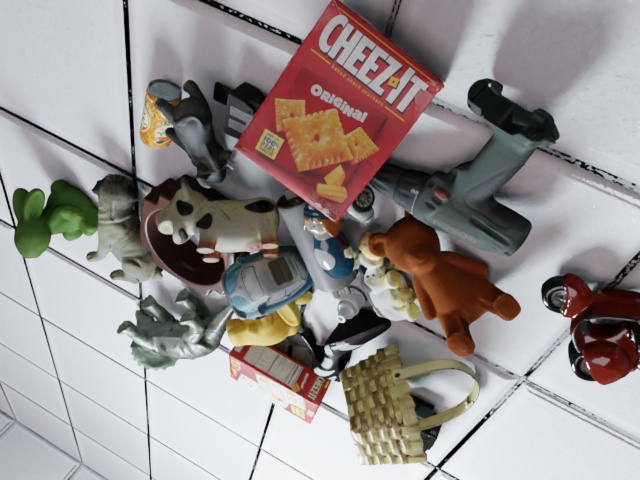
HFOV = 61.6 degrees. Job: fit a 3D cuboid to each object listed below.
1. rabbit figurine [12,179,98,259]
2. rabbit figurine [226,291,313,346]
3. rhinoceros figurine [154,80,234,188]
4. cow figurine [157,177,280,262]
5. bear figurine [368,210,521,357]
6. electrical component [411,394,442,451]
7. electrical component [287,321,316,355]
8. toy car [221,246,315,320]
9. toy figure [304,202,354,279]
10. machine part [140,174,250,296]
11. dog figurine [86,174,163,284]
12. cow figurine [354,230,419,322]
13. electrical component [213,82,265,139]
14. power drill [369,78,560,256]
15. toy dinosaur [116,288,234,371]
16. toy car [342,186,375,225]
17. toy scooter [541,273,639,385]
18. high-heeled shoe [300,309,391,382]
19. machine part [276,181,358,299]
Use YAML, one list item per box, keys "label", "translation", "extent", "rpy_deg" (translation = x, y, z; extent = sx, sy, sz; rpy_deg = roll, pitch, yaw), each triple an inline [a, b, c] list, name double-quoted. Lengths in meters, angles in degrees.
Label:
- label: "rabbit figurine"
  translation: [-0.563, -0.040, 1.119]
  extent: [0.121, 0.170, 0.158]
  rpy_deg: [1, 127, 31]
- label: "rabbit figurine"
  translation: [-0.103, 0.117, 1.001]
  extent: [0.163, 0.122, 0.173]
  rpy_deg: [10, 129, 19]
- label: "rhinoceros figurine"
  translation: [-0.183, -0.156, 0.830]
  extent: [0.112, 0.073, 0.190]
  rpy_deg: [45, 163, 18]
- label: "cow figurine"
  translation: [-0.160, -0.033, 0.846]
  extent: [0.195, 0.127, 0.085]
  rpy_deg: [-2, 156, 1]
- label: "bear figurine"
  translation: [0.170, 0.047, 0.768]
  extent: [0.120, 0.132, 0.195]
  rpy_deg: [-40, 108, 9]
- label: "electrical component"
  translation: [0.181, 0.369, 1.082]
  extent: [0.115, 0.058, 0.134]
  rpy_deg: [22, 135, 12]
- label: "electrical component"
  translation: [-0.043, 0.198, 1.102]
  extent: [0.063, 0.021, 0.093]
  rpy_deg: [0, 127, 33]
- label: "toy car"
  translation: [-0.078, 0.065, 0.898]
  extent: [0.103, 0.162, 0.109]
  rpy_deg: [139, 109, -74]
- label: "toy figure"
  translation: [0.011, -0.009, 0.778]
  extent: [0.064, 0.058, 0.154]
  rpy_deg: [-10, 131, 15]
- label: "machine part"
  translation: [-0.228, -0.008, 0.998]
  extent: [0.201, 0.087, 0.201]
  rpy_deg: [30, 135, 6]
- label: "dog figurine"
  translation: [-0.370, -0.020, 1.060]
  extent: [0.172, 0.121, 0.190]
  rpy_deg: [23, 129, -3]
- label: "cow figurine"
  translation: [0.096, 0.057, 0.865]
  extent: [0.098, 0.068, 0.167]
  rpy_deg: [-13, 117, 46]
- label: "electrical component"
  translation: [-0.115, -0.191, 0.796]
  extent: [0.119, 0.048, 0.074]
  rpy_deg: [30, 136, 5]
- label: "power drill"
  translation: [0.177, -0.091, 0.673]
  extent: [0.232, 0.086, 0.207]
  rpy_deg: [35, 133, 14]
- label: "toy dinosaur"
  translation: [-0.308, 0.215, 1.225]
  extent: [0.405, 0.131, 0.192]
  rpy_deg: [-5, 136, 30]
- label: "toy car"
  translation: [0.010, -0.101, 0.769]
  extent: [0.201, 0.056, 0.074]
  rpy_deg: [55, 165, -17]
- label: "toy scooter"
  translation: [0.393, 0.117, 0.721]
  extent: [0.135, 0.075, 0.183]
  rpy_deg: [-16, 111, 39]
- label: "high-heeled shoe"
  translation: [0.065, 0.212, 1.007]
  extent: [0.249, 0.086, 0.145]
  rpy_deg: [-19, 118, 46]
- label: "machine part"
  translation: [-0.002, -0.003, 0.865]
  extent: [0.079, 0.079, 0.243]
  rpy_deg: [-4, 123, 35]
